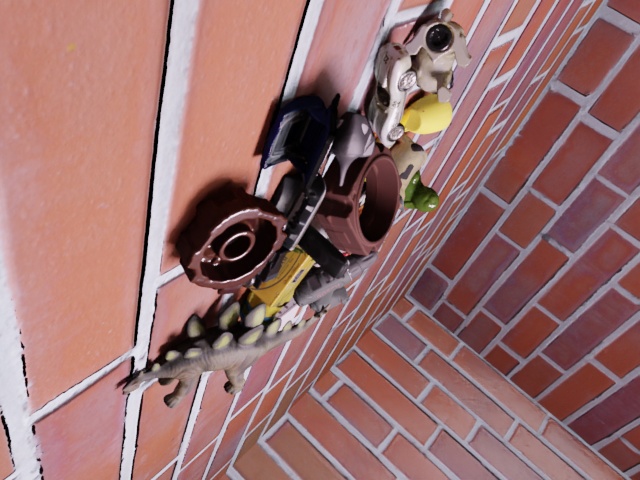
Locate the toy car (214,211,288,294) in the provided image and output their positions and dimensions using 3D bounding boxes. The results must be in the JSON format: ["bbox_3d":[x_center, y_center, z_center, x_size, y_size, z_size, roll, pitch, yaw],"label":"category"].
[{"bbox_3d":[-0.134,0.017,0.967,0.089,0.053,0.202,-3,133,-49],"label":"toy car"}]

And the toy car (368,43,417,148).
[{"bbox_3d":[0.126,-0.259,0.979,0.056,0.074,0.201,-16,144,-17],"label":"toy car"}]

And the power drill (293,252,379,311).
[{"bbox_3d":[0.040,0.112,1.361,0.232,0.086,0.207,-26,166,-10],"label":"power drill"}]

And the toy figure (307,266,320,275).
[{"bbox_3d":[-0.012,0.057,1.366,0.064,0.058,0.154,-17,153,-22],"label":"toy figure"}]

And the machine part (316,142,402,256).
[{"bbox_3d":[0.087,-0.085,1.096,0.201,0.087,0.200,-63,145,-25],"label":"machine part"}]

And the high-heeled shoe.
[{"bbox_3d":[0.059,-0.199,0.923,0.249,0.086,0.145,-75,175,-49],"label":"high-heeled shoe"}]

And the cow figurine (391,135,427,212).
[{"bbox_3d":[0.188,-0.154,1.312,0.195,0.127,0.085,-50,161,-9],"label":"cow figurine"}]

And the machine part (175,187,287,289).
[{"bbox_3d":[-0.138,0.001,0.846,0.179,0.056,0.179,-28,147,-21],"label":"machine part"}]

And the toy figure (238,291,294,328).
[{"bbox_3d":[-0.124,0.145,1.210,0.180,0.089,0.082,-58,165,19],"label":"toy figure"}]

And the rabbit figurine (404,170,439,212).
[{"bbox_3d":[0.239,-0.126,1.429,0.121,0.170,0.159,-51,163,2],"label":"rabbit figurine"}]

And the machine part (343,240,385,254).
[{"bbox_3d":[0.074,-0.003,1.324,0.243,0.079,0.079,7,125,-41],"label":"machine part"}]

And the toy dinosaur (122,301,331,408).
[{"bbox_3d":[-0.179,0.225,1.117,0.471,0.105,0.198,-11,137,-40],"label":"toy dinosaur"}]

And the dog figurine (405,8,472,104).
[{"bbox_3d":[0.234,-0.366,1.061,0.172,0.121,0.190,-64,177,30],"label":"dog figurine"}]

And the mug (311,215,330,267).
[{"bbox_3d":[-0.002,-0.003,1.151,0.080,0.110,0.107,28,116,-37],"label":"mug"}]

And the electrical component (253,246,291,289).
[{"bbox_3d":[-0.116,0.045,1.043,0.119,0.075,0.048,-55,165,23],"label":"electrical component"}]

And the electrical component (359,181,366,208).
[{"bbox_3d":[0.054,-0.088,1.226,0.134,0.058,0.114,-38,162,-37],"label":"electrical component"}]

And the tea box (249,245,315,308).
[{"bbox_3d":[-0.075,0.044,1.105,0.169,0.098,0.068,-55,164,11],"label":"tea box"}]

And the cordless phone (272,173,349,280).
[{"bbox_3d":[-0.005,-0.026,0.983,0.088,0.184,0.146,-15,142,-56],"label":"cordless phone"}]

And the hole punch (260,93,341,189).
[{"bbox_3d":[-0.030,-0.159,0.832,0.116,0.092,0.142,-79,-170,-52],"label":"hole punch"}]
